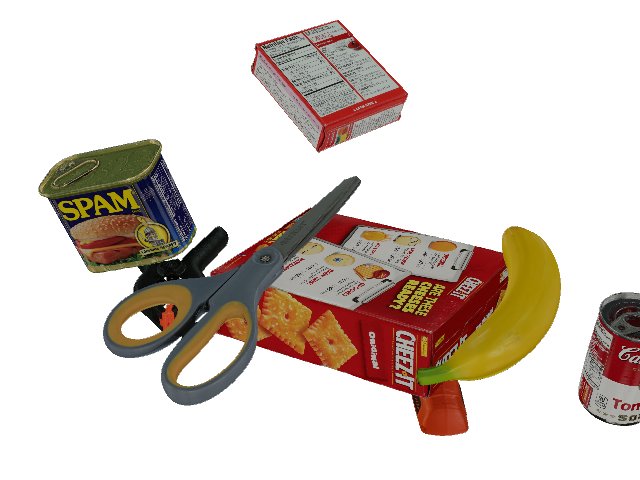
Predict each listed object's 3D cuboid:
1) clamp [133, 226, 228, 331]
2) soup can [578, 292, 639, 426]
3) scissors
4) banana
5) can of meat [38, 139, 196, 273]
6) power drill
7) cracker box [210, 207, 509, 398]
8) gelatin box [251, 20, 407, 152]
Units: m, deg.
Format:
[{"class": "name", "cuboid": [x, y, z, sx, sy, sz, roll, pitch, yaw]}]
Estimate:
[{"class": "clamp", "cuboid": [-0.151, 0.035, 1.154, 0.120, 0.039, 0.171, -13, 38, -7]}, {"class": "soup can", "cuboid": [0.273, 0.107, 0.955, 0.068, 0.102, 0.068, 3, 35, -2]}, {"class": "scissors", "cuboid": [-0.052, 0.016, 0.625, 0.096, 0.016, 0.201, 11, 43, 17]}, {"class": "banana", "cuboid": [0.134, 0.041, 0.752, 0.070, 0.037, 0.197, 12, 34, 24]}, {"class": "can of meat", "cuboid": [-0.160, -0.025, 0.856, 0.102, 0.084, 0.057, -9, 35, 20]}, {"class": "power drill", "cuboid": [0.133, 0.111, 1.139, 0.057, 0.188, 0.184, 0, 24, -1]}, {"class": "cracker box", "cuboid": [0.037, 0.049, 0.936, 0.214, 0.072, 0.163, 14, 29, 29]}, {"class": "gelatin box", "cuboid": [0.005, -0.110, 0.748, 0.073, 0.089, 0.030, -24, -30, -28]}]
